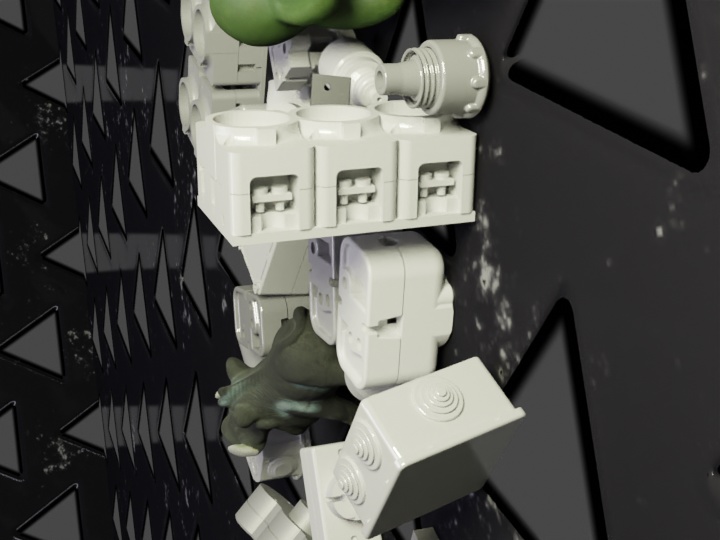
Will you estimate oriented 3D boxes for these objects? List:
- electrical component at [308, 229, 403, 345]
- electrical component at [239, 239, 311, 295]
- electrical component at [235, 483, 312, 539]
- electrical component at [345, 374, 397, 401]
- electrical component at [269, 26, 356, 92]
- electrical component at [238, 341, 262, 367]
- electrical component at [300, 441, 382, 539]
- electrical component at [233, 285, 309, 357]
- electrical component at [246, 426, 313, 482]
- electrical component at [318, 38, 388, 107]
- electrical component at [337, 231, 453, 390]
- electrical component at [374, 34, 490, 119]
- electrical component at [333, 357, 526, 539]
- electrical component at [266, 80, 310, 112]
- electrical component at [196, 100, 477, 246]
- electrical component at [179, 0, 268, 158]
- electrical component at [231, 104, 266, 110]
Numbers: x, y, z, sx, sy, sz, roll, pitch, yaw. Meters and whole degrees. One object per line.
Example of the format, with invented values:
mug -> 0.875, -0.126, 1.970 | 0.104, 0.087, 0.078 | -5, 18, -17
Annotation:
electrical component -> 0.000, 0.000, 0.753 | 0.054, 0.059, 0.095 | -148, 54, -65
electrical component -> -0.056, -0.032, 0.903 | 0.061, 0.061, 0.096 | -115, 35, -41
electrical component -> -0.050, 0.230, 0.958 | 0.073, 0.052, 0.138 | -51, 39, -3
electrical component -> 0.016, 0.071, 0.762 | 0.046, 0.040, 0.040 | 144, 118, -61
electrical component -> -0.034, -0.160, 0.805 | 0.066, 0.055, 0.048 | 142, 120, -66
electrical component -> -0.093, 0.080, 1.050 | 0.043, 0.043, 0.081 | 109, 148, -49
electrical component -> -0.010, 0.177, 0.847 | 0.076, 0.047, 0.083 | 151, 112, -68
electrical component -> -0.072, 0.042, 0.959 | 0.095, 0.059, 0.053 | -164, 70, -68
electrical component -> -0.079, 0.161, 1.022 | 0.080, 0.051, 0.080 | 174, 90, -70
electrical component -> -0.001, -0.132, 0.745 | 0.078, 0.040, 0.040 | -125, 35, -53
electrical component -> 0.022, 0.025, 0.700 | 0.053, 0.059, 0.095 | -134, 42, -59
electrical component -> 0.040, -0.109, 0.612 | 0.048, 0.062, 0.048 | 174, 90, -70
electrical component -> 0.037, 0.103, 0.629 | 0.048, 0.100, 0.099 | 56, 148, 29
electrical component -> -0.055, -0.115, 0.861 | 0.079, 0.043, 0.077 | -21, -72, -72
electrical component -> -0.016, -0.064, 0.647 | 0.089, 0.150, 0.061 | -138, 45, -62
electrical component -> -0.138, -0.199, 1.067 | 0.105, 0.060, 0.186 | -123, 33, -51
electrical component -> -0.085, -0.112, 0.948 | 0.096, 0.061, 0.061 | -173, 77, -69
